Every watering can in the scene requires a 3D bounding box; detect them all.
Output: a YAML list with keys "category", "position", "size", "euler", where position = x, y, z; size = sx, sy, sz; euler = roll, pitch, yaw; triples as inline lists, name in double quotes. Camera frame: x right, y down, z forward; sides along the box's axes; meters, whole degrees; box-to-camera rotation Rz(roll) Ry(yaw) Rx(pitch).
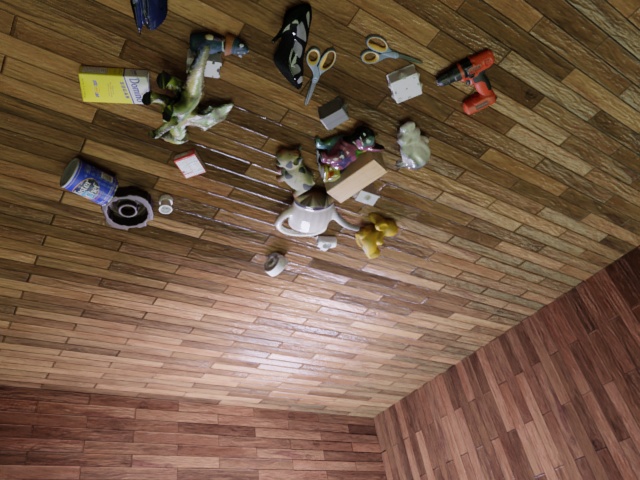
- category: "watering can"
  position: [0.006, -0.097, 1.931]
  size: [0.348, 0.106, 0.219]
  euler: [-3, 140, -17]

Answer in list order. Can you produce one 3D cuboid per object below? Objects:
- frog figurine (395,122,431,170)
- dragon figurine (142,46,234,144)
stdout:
- category: "frog figurine"
  position: [0.317, -0.322, 1.734]
  size: [0.139, 0.124, 0.155]
  euler: [-29, 141, -34]
- category: "dragon figurine"
  position: [-0.354, -0.391, 1.476]
  size: [0.405, 0.123, 0.244]
  euler: [-32, 167, 34]
